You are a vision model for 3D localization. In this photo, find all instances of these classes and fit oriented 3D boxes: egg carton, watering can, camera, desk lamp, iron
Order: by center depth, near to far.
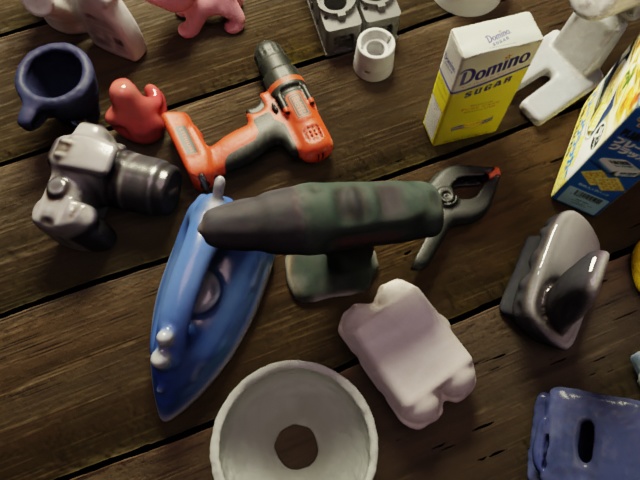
[{"bbox_3d":[-0.132,0.061,0.607,0.118,0.141,0.258,15,71,5],"label":"iron"},{"bbox_3d":[0.096,0.121,0.627,0.107,0.069,0.150,-34,74,-11],"label":"egg carton"},{"bbox_3d":[-0.243,-0.061,0.670,0.136,0.101,0.143,13,71,4],"label":"camera"},{"bbox_3d":[0.341,-0.269,0.689,0.203,0.213,0.118,-36,74,-12],"label":"desk lamp"},{"bbox_3d":[-0.339,-0.358,0.724,0.101,0.194,0.172,-24,72,-8],"label":"watering can"}]

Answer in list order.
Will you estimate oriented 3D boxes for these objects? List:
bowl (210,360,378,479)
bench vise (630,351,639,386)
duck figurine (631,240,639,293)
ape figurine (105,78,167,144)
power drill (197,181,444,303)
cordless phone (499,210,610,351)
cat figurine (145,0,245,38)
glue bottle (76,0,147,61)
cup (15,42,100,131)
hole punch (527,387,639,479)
[{"bbox_3d":[-0.025,0.212,0.591,0.167,0.075,0.167,0,71,0],"label":"bowl"},{"bbox_3d":[0.430,0.116,0.552,0.207,0.220,0.121,-33,74,-11],"label":"bench vise"},{"bbox_3d":[0.412,0.021,0.655,0.077,0.086,0.105,21,72,7],"label":"duck figurine"},{"bbox_3d":[-0.232,-0.167,0.712,0.078,0.092,0.076,-19,72,-7],"label":"ape figurine"},{"bbox_3d":[0.005,0.002,0.594,0.229,0.208,0.075,-11,71,-4],"label":"power drill"},{"bbox_3d":[0.270,0.029,0.599,0.094,0.185,0.148,21,72,7],"label":"cordless phone"},{"bbox_3d":[-0.168,-0.330,0.756,0.128,0.118,0.067,-11,71,-4],"label":"cat figurine"},{"bbox_3d":[-0.275,-0.299,0.715,0.078,0.173,0.037,25,73,9],"label":"glue bottle"},{"bbox_3d":[-0.319,-0.170,0.711,0.091,0.095,0.118,23,72,7],"label":"cup"},{"bbox_3d":[0.273,0.211,0.585,0.101,0.091,0.109,13,71,4],"label":"hole punch"}]
